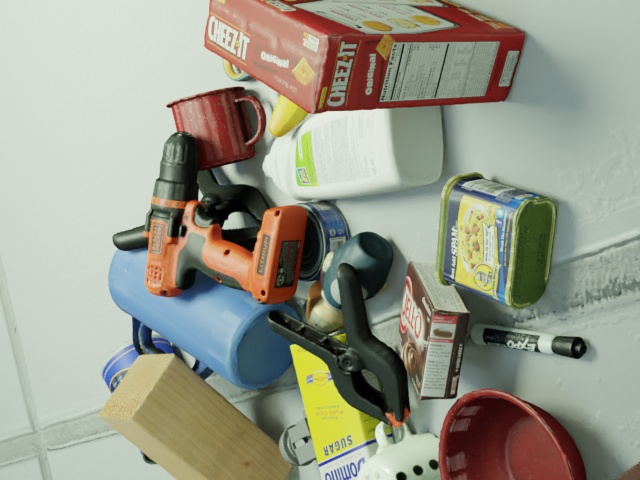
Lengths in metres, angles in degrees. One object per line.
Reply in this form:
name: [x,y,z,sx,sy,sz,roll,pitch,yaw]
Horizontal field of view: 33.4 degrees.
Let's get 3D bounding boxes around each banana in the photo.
banana: [-0.017,-0.202,1.076,0.037,0.069,0.198,-34,-56,-85]

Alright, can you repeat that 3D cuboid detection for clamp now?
clamp: [-0.126,-0.041,1.245,0.210,0.164,0.036,11,151,30]
clamp: [0.024,0.114,1.058,0.120,0.039,0.171,-24,97,40]

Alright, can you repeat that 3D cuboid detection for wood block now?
wood block: [-0.140,0.229,1.233,0.206,0.090,0.091,45,151,-23]

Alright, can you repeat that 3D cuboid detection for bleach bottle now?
bleach bottle: [0.018,-0.092,1.063,0.251,0.067,0.102,-3,92,56]

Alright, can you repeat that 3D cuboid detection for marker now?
marker: [0.180,0.087,0.922,0.121,0.020,0.020,4,101,53]

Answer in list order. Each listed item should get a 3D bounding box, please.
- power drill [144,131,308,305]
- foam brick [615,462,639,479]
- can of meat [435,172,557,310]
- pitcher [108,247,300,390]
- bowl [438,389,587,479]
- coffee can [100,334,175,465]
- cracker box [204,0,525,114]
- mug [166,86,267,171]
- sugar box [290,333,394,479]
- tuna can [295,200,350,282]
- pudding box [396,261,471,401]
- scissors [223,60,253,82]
power drill: [-0.105,-0.016,1.142,0.188,0.057,0.184,13,100,33]
foam brick: [0.254,0.203,0.823,0.053,0.051,0.078,60,139,25]
can of meat: [0.150,0.001,0.911,0.084,0.057,0.102,22,116,47]
pitcher: [-0.137,0.087,1.259,0.243,0.144,0.149,30,149,43]
bowl: [0.176,0.202,0.924,0.162,0.055,0.162,17,112,50]
coffee can: [-0.216,0.210,1.414,0.140,0.102,0.103,56,138,28]
cracker box: [0.036,-0.165,0.891,0.164,0.213,0.072,36,125,43]
mug: [-0.111,-0.127,1.214,0.117,0.093,0.081,-12,93,27]
sugar box: [0.028,0.188,1.128,0.094,0.048,0.176,-19,82,52]
tuna can: [-0.007,0.001,1.138,0.086,0.033,0.086,11,103,51]
pudding box: [0.101,0.081,0.973,0.113,0.039,0.090,-112,26,-67]
scissors: [-0.060,-0.179,1.173,0.202,0.016,0.096,62,138,30]
